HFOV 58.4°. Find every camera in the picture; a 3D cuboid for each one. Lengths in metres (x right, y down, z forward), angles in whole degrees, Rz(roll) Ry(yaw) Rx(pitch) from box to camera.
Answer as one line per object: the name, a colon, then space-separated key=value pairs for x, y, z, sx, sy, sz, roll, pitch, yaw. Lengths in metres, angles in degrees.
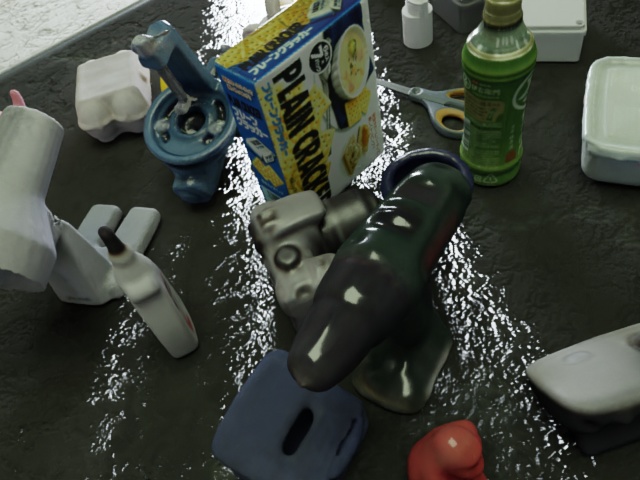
camera: x=0.005 y=0.002 z=0.590 sx=0.137 sy=0.101 sz=0.143 roll=-23 pitch=52 yaw=-6

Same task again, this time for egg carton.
egg carton: x=-0.300 y=-0.214 z=0.841 sx=0.107 sy=0.069 sz=0.150 roll=-18 pitch=51 yaw=-2

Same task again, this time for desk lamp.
desk lamp: x=-0.286 y=-0.016 z=0.593 sx=0.117 sy=0.214 sz=0.203 roll=5 pitch=54 yaw=16

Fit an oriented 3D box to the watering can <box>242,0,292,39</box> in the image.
watering can: x=-0.023 y=-0.266 z=0.743 sx=0.172 sy=0.194 sz=0.101 roll=-5 pitch=52 yaw=8

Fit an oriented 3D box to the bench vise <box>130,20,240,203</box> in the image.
bench vise: x=-0.159 y=-0.182 z=0.690 sx=0.121 sy=0.220 sz=0.207 roll=-9 pitch=52 yaw=6

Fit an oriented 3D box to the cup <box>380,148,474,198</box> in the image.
cup: x=0.108 y=-0.023 z=0.591 sx=0.091 sy=0.095 sz=0.118 roll=10 pitch=56 yaw=19

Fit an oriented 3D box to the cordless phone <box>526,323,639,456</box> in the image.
cordless phone: x=0.241 y=0.078 z=0.428 sx=0.147 sy=0.185 sz=0.094 roll=-21 pitch=51 yaw=-4

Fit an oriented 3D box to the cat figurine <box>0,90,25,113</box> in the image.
cat figurine: x=-0.428 y=-0.151 z=0.788 sx=0.067 sy=0.118 sz=0.128 roll=-4 pitch=52 yaw=9

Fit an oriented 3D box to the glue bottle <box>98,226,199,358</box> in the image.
glue bottle: x=-0.167 y=0.044 z=0.547 sx=0.037 sy=0.173 sz=0.078 roll=-30 pitch=53 yaw=-12

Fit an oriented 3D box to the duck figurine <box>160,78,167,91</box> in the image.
duck figurine: x=-0.198 y=-0.240 z=0.829 sx=0.104 sy=0.086 sz=0.078 roll=31 pitch=64 yaw=30

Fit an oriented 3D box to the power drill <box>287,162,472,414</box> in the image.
power drill: x=0.060 y=0.057 z=0.467 sx=0.075 sy=0.209 sz=0.230 roll=18 pitch=59 yaw=24

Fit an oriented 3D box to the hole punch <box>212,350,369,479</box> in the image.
hole punch: x=-0.020 y=0.160 z=0.479 sx=0.100 sy=0.091 sz=0.109 roll=19 pitch=59 yaw=24

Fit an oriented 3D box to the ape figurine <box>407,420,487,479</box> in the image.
ape figurine: x=0.104 y=0.173 z=0.443 sx=0.076 sy=0.092 sz=0.078 roll=17 pitch=58 yaw=23
